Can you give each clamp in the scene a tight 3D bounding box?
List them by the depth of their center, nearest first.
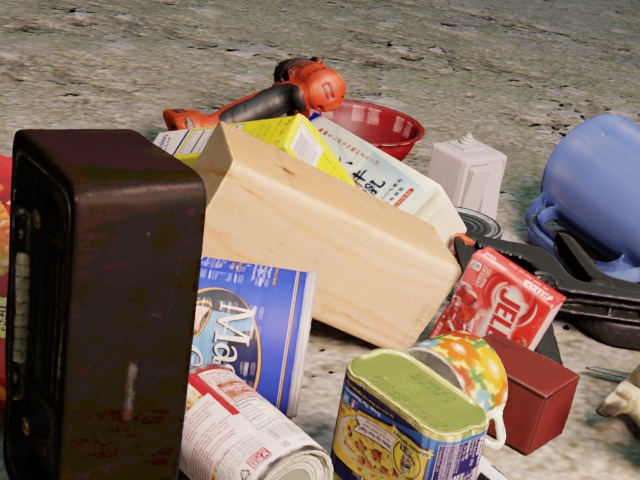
[{"bbox_3d":[0.182,0.055,0.899,0.164,0.036,0.210,-30,44,-35],"label":"clamp"},{"bbox_3d":[0.250,0.047,0.964,0.172,0.039,0.120,25,47,28],"label":"clamp"}]

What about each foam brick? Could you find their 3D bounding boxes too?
[{"bbox_3d":[0.139,0.110,0.777,0.078,0.051,0.052,27,28,35],"label":"foam brick"}]

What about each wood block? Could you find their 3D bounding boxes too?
[{"bbox_3d":[-0.005,0.000,0.837,0.205,0.090,0.091,25,18,-22],"label":"wood block"}]

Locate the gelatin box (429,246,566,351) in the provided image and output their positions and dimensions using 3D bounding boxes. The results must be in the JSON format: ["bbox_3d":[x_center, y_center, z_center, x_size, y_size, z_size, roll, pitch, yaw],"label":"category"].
[{"bbox_3d":[0.135,0.060,0.822,0.073,0.089,0.030,37,32,21],"label":"gelatin box"}]

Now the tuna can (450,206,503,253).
[{"bbox_3d":[0.135,-0.003,1.049,0.086,0.034,0.086,7,24,-3],"label":"tuna can"}]

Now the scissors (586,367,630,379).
[{"bbox_3d":[0.324,0.118,0.870,0.202,0.016,0.096,17,24,18],"label":"scissors"}]

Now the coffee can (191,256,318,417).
[{"bbox_3d":[-0.078,0.063,0.745,0.140,0.103,0.102,9,24,0],"label":"coffee can"}]

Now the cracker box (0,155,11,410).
[{"bbox_3d":[-0.263,0.015,0.740,0.214,0.072,0.164,14,57,10],"label":"cracker box"}]

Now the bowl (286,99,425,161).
[{"bbox_3d":[0.038,-0.114,1.236,0.162,0.055,0.162,7,24,-3],"label":"bowl"}]

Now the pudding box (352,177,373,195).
[{"bbox_3d":[0.004,-0.018,0.953,0.039,0.090,0.114,33,9,-43],"label":"pudding box"}]

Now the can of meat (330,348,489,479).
[{"bbox_3d":[0.053,0.128,0.669,0.057,0.084,0.102,-12,32,-38],"label":"can of meat"}]

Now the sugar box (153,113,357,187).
[{"bbox_3d":[-0.065,-0.057,0.936,0.177,0.093,0.048,-5,47,39],"label":"sugar box"}]

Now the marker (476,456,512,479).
[{"bbox_3d":[0.136,0.174,0.672,0.020,0.020,0.121,-10,30,-36],"label":"marker"}]

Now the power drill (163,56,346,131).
[{"bbox_3d":[-0.077,-0.151,1.183,0.187,0.057,0.184,-25,18,-9],"label":"power drill"}]

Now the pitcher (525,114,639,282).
[{"bbox_3d":[0.325,-0.012,1.044,0.144,0.149,0.243,13,22,-31],"label":"pitcher"}]

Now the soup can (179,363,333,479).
[{"bbox_3d":[-0.048,0.129,0.650,0.068,0.068,0.102,-12,32,-39],"label":"soup can"}]
